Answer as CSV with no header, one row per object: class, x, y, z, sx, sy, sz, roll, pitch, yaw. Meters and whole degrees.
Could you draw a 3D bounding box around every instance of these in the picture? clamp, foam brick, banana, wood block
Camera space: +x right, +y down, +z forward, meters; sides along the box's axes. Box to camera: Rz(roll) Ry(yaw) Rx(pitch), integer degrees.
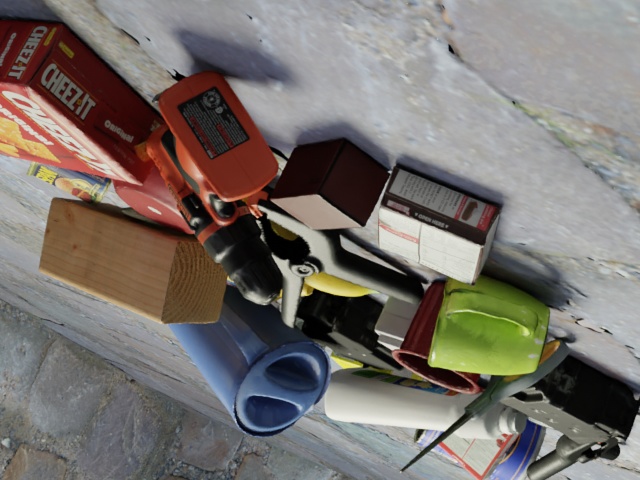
clamp,0.303,0.248,1.259,0.171,0.120,0.039,68,177,-62
foam brick,0.007,-0.043,0.853,0.051,0.053,0.078,34,163,-26
banana,-0.016,0.011,1.105,0.197,0.037,0.070,31,134,-28
clamp,-0.018,0.021,1.056,0.165,0.036,0.209,-20,135,33
wood block,-0.206,0.021,1.180,0.206,0.090,0.090,17,-172,36

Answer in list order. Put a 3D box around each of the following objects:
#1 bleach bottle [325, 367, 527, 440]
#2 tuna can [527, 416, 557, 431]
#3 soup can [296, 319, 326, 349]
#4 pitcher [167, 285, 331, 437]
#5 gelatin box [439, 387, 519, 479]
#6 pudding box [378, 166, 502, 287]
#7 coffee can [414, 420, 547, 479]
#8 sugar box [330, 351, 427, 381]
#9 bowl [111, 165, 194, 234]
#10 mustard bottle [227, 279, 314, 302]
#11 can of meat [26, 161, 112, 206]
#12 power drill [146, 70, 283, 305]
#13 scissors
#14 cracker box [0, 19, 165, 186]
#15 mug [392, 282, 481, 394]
bleach bottle,0.131,0.199,1.275,0.251,0.068,0.102,3,178,38
tuna can,0.258,0.190,1.241,0.086,0.033,0.086,24,164,7
soup can,-0.029,0.137,1.463,0.068,0.068,0.102,27,164,-4
pitcher,-0.106,0.113,1.305,0.144,0.149,0.243,-1,-151,-37
gelatin box,0.195,0.235,1.293,0.073,0.089,0.030,39,-162,28
pudding box,0.093,-0.009,0.854,0.090,0.039,0.113,22,166,10
coffee can,0.206,0.246,1.378,0.140,0.102,0.103,26,165,2
sugar box,0.090,0.186,1.473,0.093,0.048,0.176,16,160,30
bowl,-0.153,-0.052,1.074,0.162,0.055,0.162,25,165,7
mustard bottle,-0.090,0.030,1.224,0.192,0.058,0.096,16,179,29
can of meat,-0.264,-0.082,1.153,0.084,0.057,0.102,27,165,-14
power drill,-0.081,-0.042,0.871,0.184,0.057,0.188,55,162,8
scissors,0.157,0.158,1.057,0.016,0.202,0.096,54,-176,-6
cracker box,-0.267,-0.129,0.976,0.214,0.072,0.164,13,160,37
mug,0.134,0.100,1.055,0.093,0.081,0.117,14,160,37
